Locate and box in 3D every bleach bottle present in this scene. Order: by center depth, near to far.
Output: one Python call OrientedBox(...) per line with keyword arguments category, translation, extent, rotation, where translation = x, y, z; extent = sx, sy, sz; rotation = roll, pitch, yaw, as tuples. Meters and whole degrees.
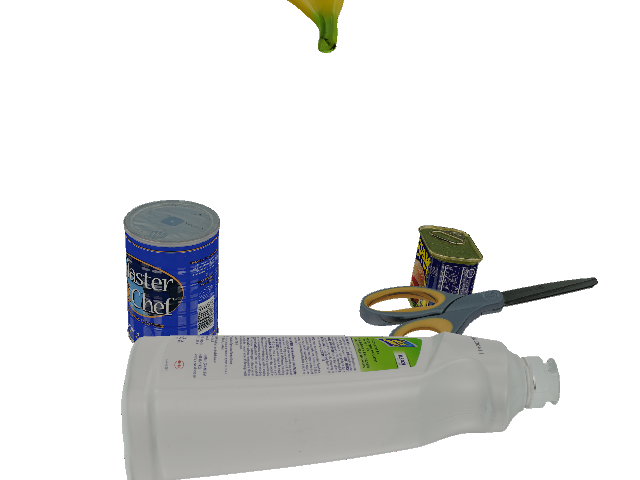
OrientedBox(category="bleach bottle", translation=(0.016, 0.092, 0.623), extent=(0.250, 0.068, 0.102), rotation=(-2, 19, -4))

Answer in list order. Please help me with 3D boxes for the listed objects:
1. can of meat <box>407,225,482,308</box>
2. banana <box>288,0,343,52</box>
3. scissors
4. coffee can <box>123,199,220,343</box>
OrientedBox(category="can of meat", translation=(0.130, 0.040, 1.139), extent=(0.057, 0.084, 0.102), rotation=(7, 18, -7))
OrientedBox(category="banana", translation=(-0.057, -0.169, 0.664), extent=(0.198, 0.069, 0.037), rotation=(21, -33, 32))
OrientedBox(category="scissors", translation=(0.133, 0.061, 0.860), extent=(0.201, 0.016, 0.096), rotation=(-2, 34, 1))
OrientedBox(category="coffee can", translation=(-0.162, 0.040, 1.172), extent=(0.103, 0.140, 0.103), rotation=(3, 27, -1))
